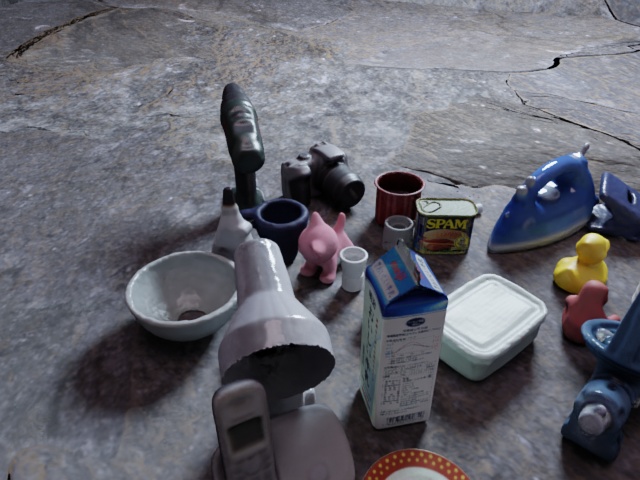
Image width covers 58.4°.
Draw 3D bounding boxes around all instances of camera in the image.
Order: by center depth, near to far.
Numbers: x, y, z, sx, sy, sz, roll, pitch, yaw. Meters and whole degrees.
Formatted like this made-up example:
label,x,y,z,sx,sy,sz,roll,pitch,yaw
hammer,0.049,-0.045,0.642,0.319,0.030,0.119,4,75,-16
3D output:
label,x,y,z,sx,sy,sz,roll,pitch,yaw
camera,0.013,-0.122,1.113,0.143,0.101,0.136,-20,40,-26

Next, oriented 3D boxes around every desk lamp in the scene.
label,x,y,z,sx,sy,sz,roll,pitch,yaw
desk lamp,-0.060,0.119,0.669,0.118,0.214,0.203,-8,36,-11

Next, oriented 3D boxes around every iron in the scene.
label,x,y,z,sx,sy,sz,roll,pitch,yaw
iron,0.398,-0.079,1.022,0.259,0.141,0.118,-24,42,-31

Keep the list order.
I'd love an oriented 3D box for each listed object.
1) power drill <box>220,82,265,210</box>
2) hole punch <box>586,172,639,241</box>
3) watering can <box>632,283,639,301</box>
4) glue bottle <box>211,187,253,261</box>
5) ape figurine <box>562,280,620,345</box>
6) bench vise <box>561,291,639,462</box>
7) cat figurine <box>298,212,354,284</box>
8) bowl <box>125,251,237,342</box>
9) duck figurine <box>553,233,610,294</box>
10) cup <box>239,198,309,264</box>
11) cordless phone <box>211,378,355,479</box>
label,x,y,z,sx,sy,sz,roll,pitch,yaw
power drill,-0.146,-0.159,1.069,0.076,0.208,0.229,-9,36,-12
hole punch,0.552,-0.065,1.048,0.100,0.091,0.109,15,38,20
watering can,0.525,0.036,0.814,0.100,0.194,0.173,22,40,28
glue bottle,-0.133,-0.005,0.880,0.078,0.173,0.037,12,37,16
ape figurine,0.384,0.098,0.813,0.076,0.092,0.077,-16,38,-22
bench vise,0.362,0.134,0.648,0.121,0.220,0.208,14,37,18
cat figurine,0.008,0.003,0.919,0.067,0.118,0.128,20,39,25
bowl,-0.190,0.092,0.827,0.167,0.075,0.167,1,35,0
duck figurine,0.423,0.031,0.913,0.105,0.086,0.077,-22,41,-29
cup,-0.077,-0.009,0.956,0.117,0.095,0.091,3,35,4
cordless phone,-0.038,0.202,0.576,0.148,0.185,0.093,-19,39,-26
